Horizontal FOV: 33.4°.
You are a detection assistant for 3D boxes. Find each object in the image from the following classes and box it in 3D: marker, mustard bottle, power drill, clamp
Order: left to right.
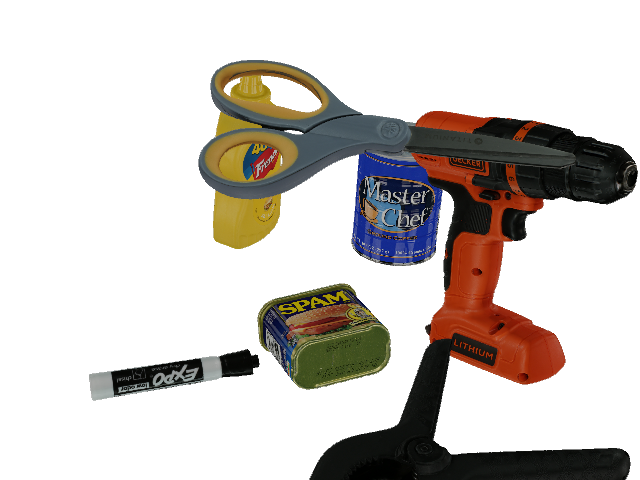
[{"bbox_3d":[-0.103,0.095,0.762,0.121,0.020,0.020,-8,2,-13],"label":"marker"},{"bbox_3d":[-0.075,-0.092,1.129,0.058,0.192,0.096,21,39,23],"label":"mustard bottle"},{"bbox_3d":[0.060,0.134,0.659,0.209,0.036,0.165,-19,35,-27],"label":"clamp"},{"bbox_3d":[0.142,0.004,0.772,0.057,0.188,0.185,-15,23,-38],"label":"power drill"}]

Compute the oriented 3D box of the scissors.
[{"bbox_3d":[0.022,-0.043,0.563,0.202,0.096,0.016,22,-26,18],"label":"scissors"}]

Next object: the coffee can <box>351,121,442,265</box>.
[{"bbox_3d":[0.092,-0.056,1.248,0.103,0.140,0.103,3,28,-2],"label":"coffee can"}]

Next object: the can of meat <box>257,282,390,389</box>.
[{"bbox_3d":[0.004,0.089,0.984,0.102,0.057,0.084,-12,27,-19],"label":"can of meat"}]
